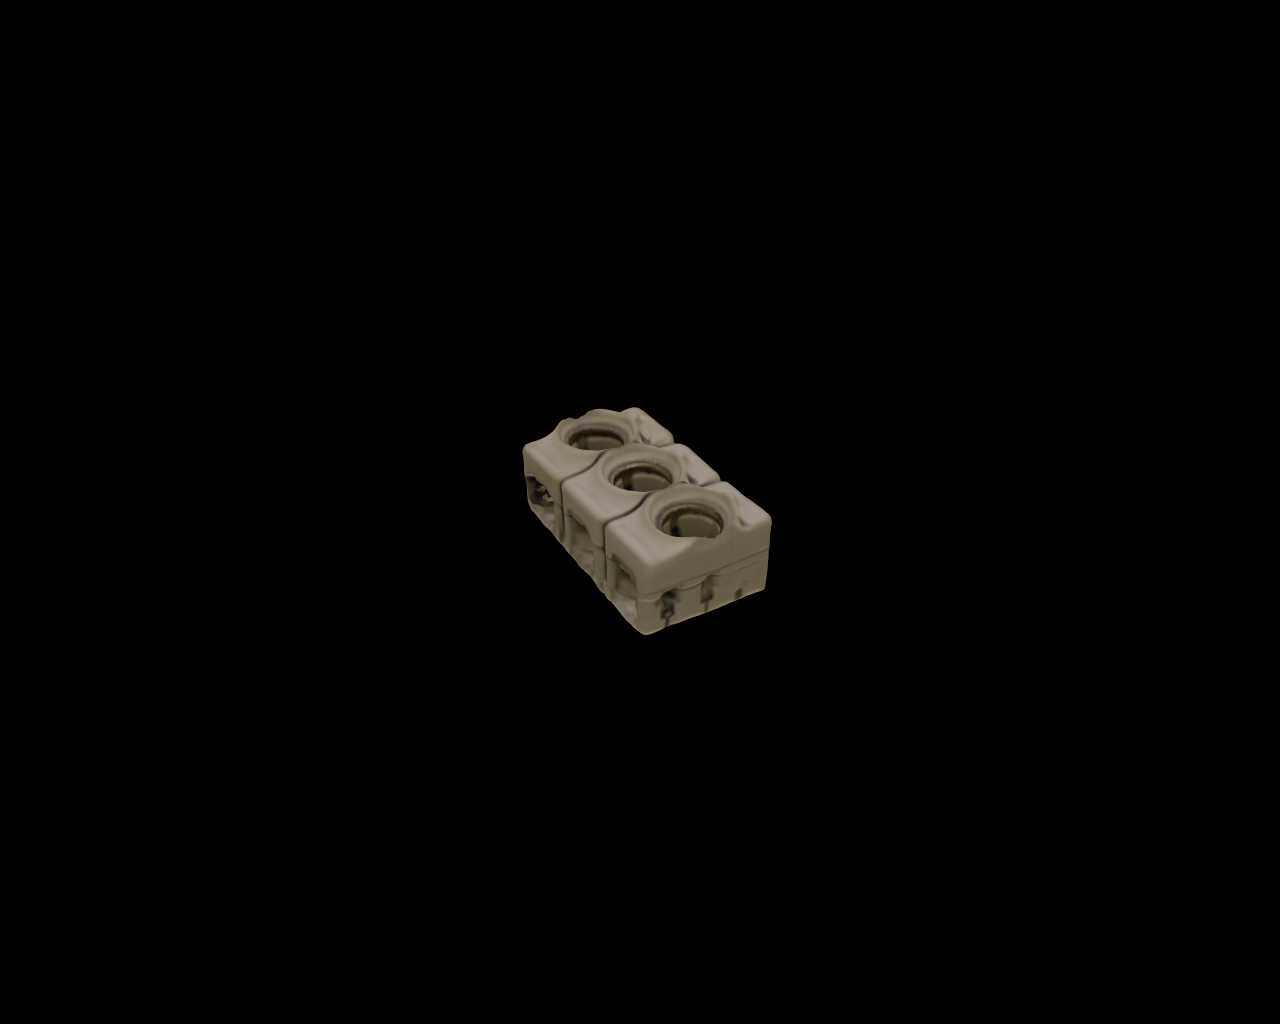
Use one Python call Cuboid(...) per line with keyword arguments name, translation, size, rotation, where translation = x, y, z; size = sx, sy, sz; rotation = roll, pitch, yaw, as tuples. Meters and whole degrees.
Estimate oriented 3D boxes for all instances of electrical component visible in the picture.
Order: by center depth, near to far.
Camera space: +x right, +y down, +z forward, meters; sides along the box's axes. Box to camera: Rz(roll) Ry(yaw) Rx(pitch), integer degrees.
Cuboid(name="electrical component", translation=(0.001, -0.003, 0.650), size=(0.090, 0.061, 0.150), rotation=(-20, 41, -25))
